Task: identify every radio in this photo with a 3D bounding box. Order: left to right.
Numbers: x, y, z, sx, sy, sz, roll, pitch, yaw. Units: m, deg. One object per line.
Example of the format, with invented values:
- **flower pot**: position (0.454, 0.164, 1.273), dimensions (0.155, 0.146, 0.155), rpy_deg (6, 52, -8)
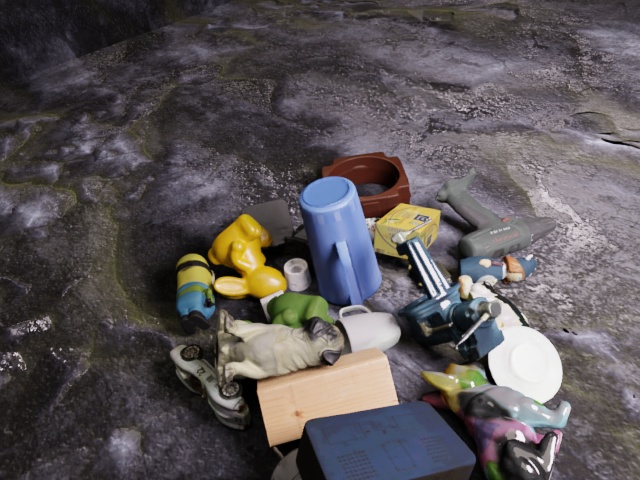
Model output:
- **radio**: position (0.088, 0.305, 0.751), dimensions (0.229, 0.073, 0.131), rpy_deg (1, 27, -28)

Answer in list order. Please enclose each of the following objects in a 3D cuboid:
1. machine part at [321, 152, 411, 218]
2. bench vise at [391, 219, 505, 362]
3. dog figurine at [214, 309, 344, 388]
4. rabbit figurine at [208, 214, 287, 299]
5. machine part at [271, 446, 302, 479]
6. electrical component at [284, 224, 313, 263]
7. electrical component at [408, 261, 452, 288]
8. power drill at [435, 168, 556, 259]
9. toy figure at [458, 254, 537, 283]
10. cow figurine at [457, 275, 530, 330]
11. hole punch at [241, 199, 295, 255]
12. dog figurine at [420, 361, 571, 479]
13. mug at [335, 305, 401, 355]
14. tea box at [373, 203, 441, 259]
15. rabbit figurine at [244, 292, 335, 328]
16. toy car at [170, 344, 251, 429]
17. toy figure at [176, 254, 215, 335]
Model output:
- **machine part**: position (0.109, -0.122, 1.305), dimensions (0.201, 0.087, 0.202), rpy_deg (-9, 41, 0)
- **bench vise**: position (0.197, 0.088, 0.905), dimensions (0.129, 0.223, 0.240), rpy_deg (-27, 84, -15)
- **dog figurine**: position (-0.071, 0.177, 0.878), dimensions (0.190, 0.121, 0.172), rpy_deg (3, -2, -19)
- **rabbit figurine**: position (-0.147, 0.056, 1.107), dimensions (0.162, 0.122, 0.173), rpy_deg (-39, 78, -10)
- **machine part**: position (0.009, 0.372, 0.744), dimensions (0.079, 0.079, 0.243), rpy_deg (-31, 46, -25)
- **electrical component**: position (-0.016, -0.001, 1.157), dimensions (0.075, 0.047, 0.119), rpy_deg (18, 34, 30)
- **electrical component**: position (0.223, 0.072, 1.086), dimensions (0.078, 0.045, 0.102), rpy_deg (-16, 40, -7)
- **power drill**: position (0.366, -0.056, 1.163), dimensions (0.232, 0.086, 0.207), rpy_deg (-25, 68, -21)
- **toy figure**: position (0.354, 0.060, 1.066), dimensions (0.155, 0.057, 0.064), rpy_deg (-2, -4, 4)
- **cow figurine**: position (0.319, 0.124, 0.991), dimensions (0.098, 0.068, 0.167), rpy_deg (-8, 43, -9)
- **hole punch**: position (-0.116, -0.019, 1.236), dimensions (0.142, 0.092, 0.116), rpy_deg (-11, 69, -6)
- **dog figurine**: position (0.243, 0.274, 0.803), dimensions (0.219, 0.108, 0.191), rpy_deg (15, 48, 31)
- **mug**: position (0.085, 0.165, 0.981), dimensions (0.107, 0.080, 0.110), rpy_deg (-9, 41, -17)
- **tea box**: position (0.187, -0.020, 1.143), dimensions (0.098, 0.068, 0.169), rpy_deg (12, 21, 21)
- **rabbit figurine**: position (-0.069, 0.181, 0.958), dimensions (0.159, 0.121, 0.170), rpy_deg (14, 59, 14)
- **toy car**: position (-0.189, 0.250, 0.925), dimensions (0.056, 0.073, 0.202), rpy_deg (-33, 46, -31)
- **toy figure**: position (-0.255, 0.104, 1.097), dimensions (0.082, 0.089, 0.180), rpy_deg (-4, 37, -7)
